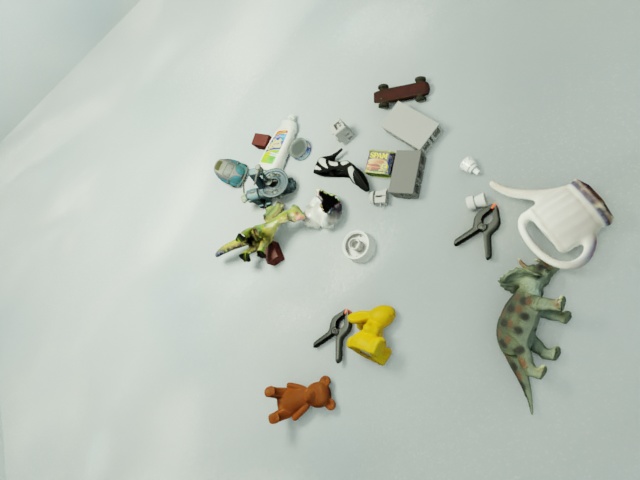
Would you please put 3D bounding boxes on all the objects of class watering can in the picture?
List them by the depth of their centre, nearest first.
[{"bbox_3d":[0.641,-0.087,1.420,0.222,0.103,0.354,-36,59,15],"label":"watering can"}]

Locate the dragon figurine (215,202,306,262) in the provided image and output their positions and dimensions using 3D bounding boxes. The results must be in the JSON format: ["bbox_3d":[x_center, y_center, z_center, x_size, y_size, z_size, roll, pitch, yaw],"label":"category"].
[{"bbox_3d":[-0.216,-0.046,1.908,0.408,0.120,0.248,-10,33,43],"label":"dragon figurine"}]

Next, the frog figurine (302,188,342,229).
[{"bbox_3d":[0.006,-0.092,1.827,0.139,0.123,0.156,56,142,23],"label":"frog figurine"}]
